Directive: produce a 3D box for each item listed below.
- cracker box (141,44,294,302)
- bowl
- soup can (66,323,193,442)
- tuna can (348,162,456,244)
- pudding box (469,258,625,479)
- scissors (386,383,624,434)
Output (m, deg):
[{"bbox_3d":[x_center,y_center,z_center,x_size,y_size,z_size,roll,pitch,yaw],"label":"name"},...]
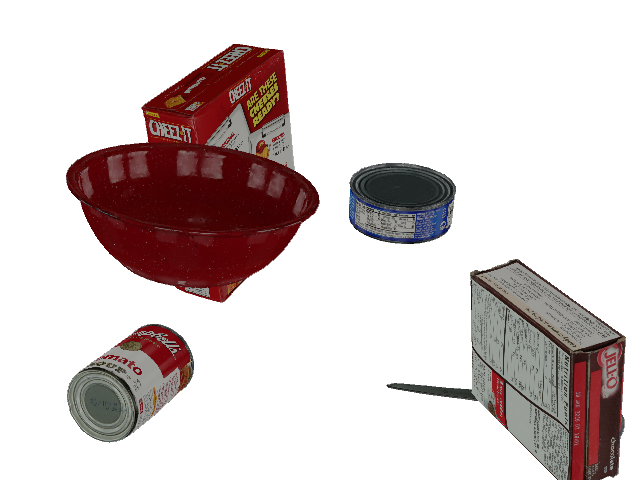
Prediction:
[{"bbox_3d":[-0.096,-0.071,1.095,0.072,0.214,0.164,13,37,27],"label":"cracker box"},{"bbox_3d":[-0.084,-0.013,0.692,0.162,0.055,0.162,7,22,-3],"label":"bowl"},{"bbox_3d":[-0.162,0.121,0.913,0.069,0.068,0.102,0,16,22],"label":"soup can"},{"bbox_3d":[0.066,-0.030,0.865,0.086,0.034,0.086,2,28,-1],"label":"tuna can"},{"bbox_3d":[0.128,0.074,0.617,0.039,0.090,0.114,-13,26,-20],"label":"pudding box"},{"bbox_3d":[0.166,0.129,0.936,0.202,0.016,0.096,14,29,12],"label":"scissors"}]
